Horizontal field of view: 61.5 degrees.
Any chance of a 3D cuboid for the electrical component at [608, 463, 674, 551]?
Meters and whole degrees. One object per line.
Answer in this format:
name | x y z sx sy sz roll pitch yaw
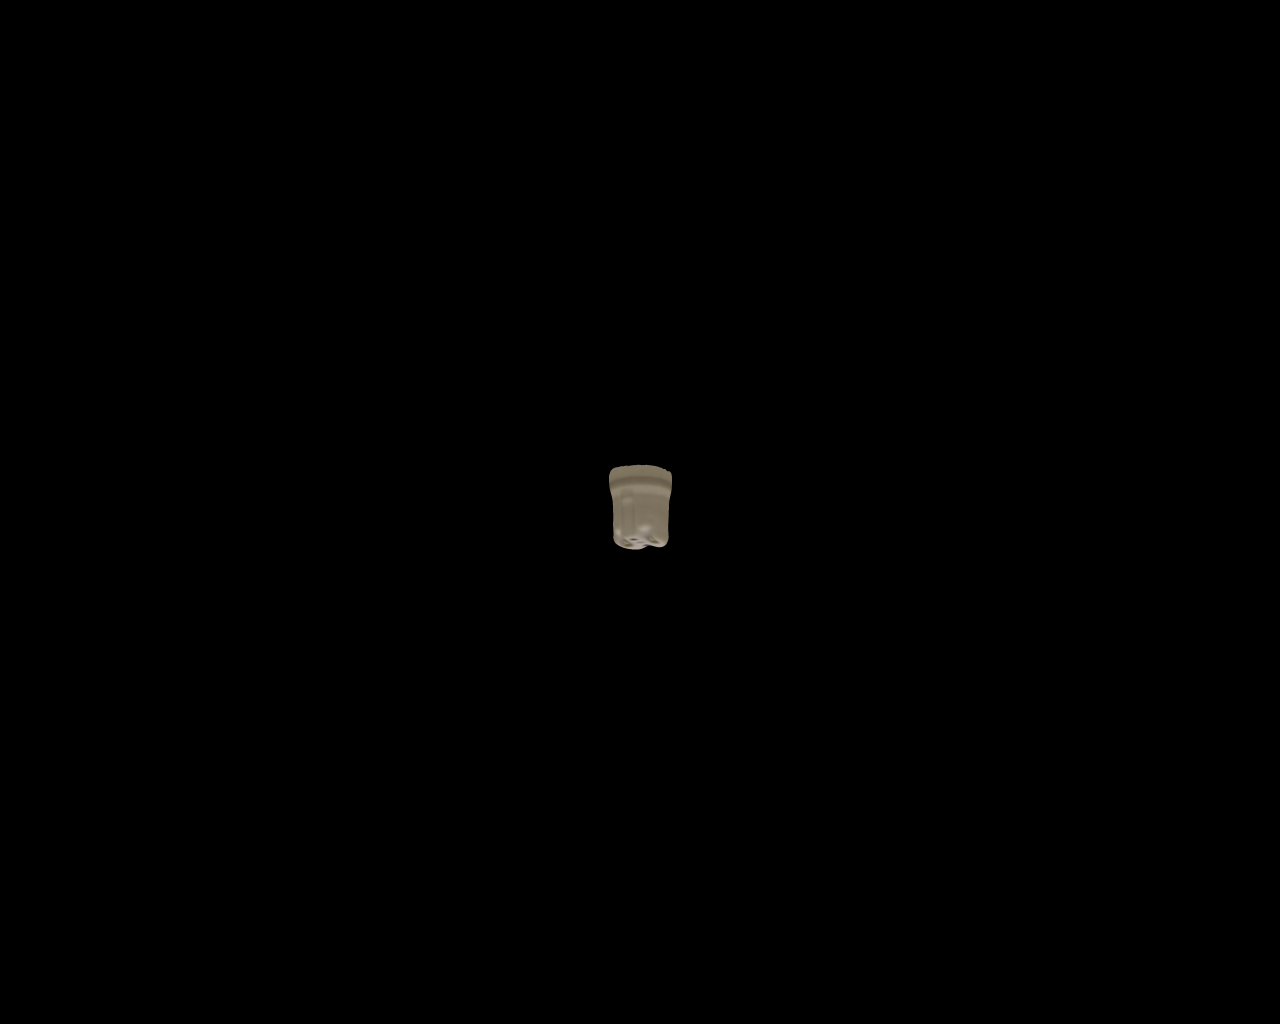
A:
electrical component | 0.001 -0.003 0.650 0.040 0.046 0.040 0 -14 0
